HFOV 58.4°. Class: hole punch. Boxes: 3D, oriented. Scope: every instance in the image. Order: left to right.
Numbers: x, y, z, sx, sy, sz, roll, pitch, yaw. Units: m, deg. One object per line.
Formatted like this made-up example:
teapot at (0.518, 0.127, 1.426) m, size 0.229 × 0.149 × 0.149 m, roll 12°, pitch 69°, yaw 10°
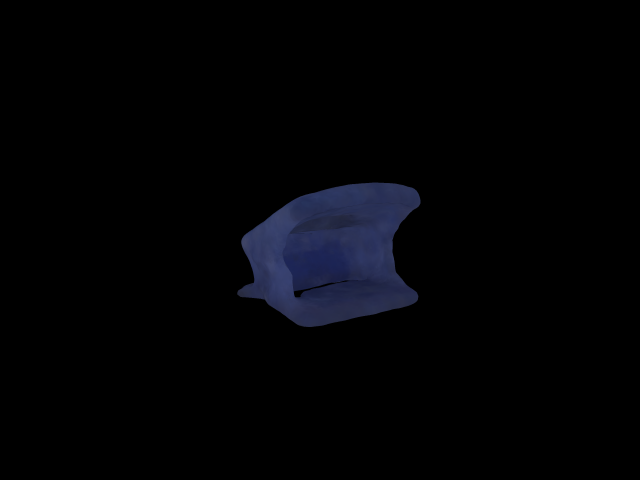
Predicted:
hole punch at (0.004, 0.001, 0.400) m, size 0.109 × 0.091 × 0.100 m, roll -8°, pitch 16°, yaw -30°
